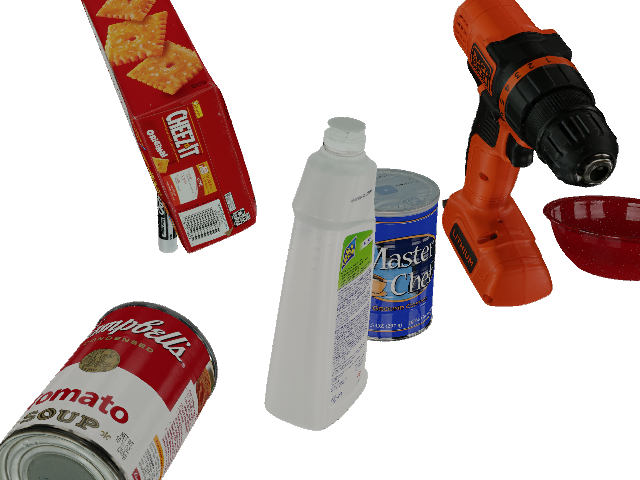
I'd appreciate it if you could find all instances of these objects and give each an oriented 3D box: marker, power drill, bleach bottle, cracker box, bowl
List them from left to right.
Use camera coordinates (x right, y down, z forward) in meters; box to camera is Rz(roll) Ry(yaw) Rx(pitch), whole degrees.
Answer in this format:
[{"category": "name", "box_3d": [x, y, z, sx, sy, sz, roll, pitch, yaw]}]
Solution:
[{"category": "cracker box", "box_3d": [-0.127, -0.123, 0.865, 0.072, 0.214, 0.164, -22, -38, -7]}, {"category": "marker", "box_3d": [-0.153, -0.044, 1.061, 0.020, 0.121, 0.020, 2, 29, -1]}, {"category": "bleach bottle", "box_3d": [0.009, 0.022, 0.840, 0.068, 0.251, 0.102, 18, 30, 20]}, {"category": "power drill", "box_3d": [0.132, -0.047, 0.703, 0.057, 0.188, 0.184, -8, 43, -11]}, {"category": "bowl", "box_3d": [0.304, 0.000, 1.075, 0.162, 0.055, 0.162, 2, 17, -1]}]

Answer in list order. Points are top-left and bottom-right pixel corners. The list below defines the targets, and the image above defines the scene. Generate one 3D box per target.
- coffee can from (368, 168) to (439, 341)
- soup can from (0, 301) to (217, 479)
[{"category": "coffee can", "box_3d": [0.062, 0.013, 1.047, 0.103, 0.140, 0.103, 0, 26, 0]}, {"category": "soup can", "box_3d": [-0.097, 0.083, 0.496, 0.069, 0.068, 0.102, 0, 28, 18]}]
